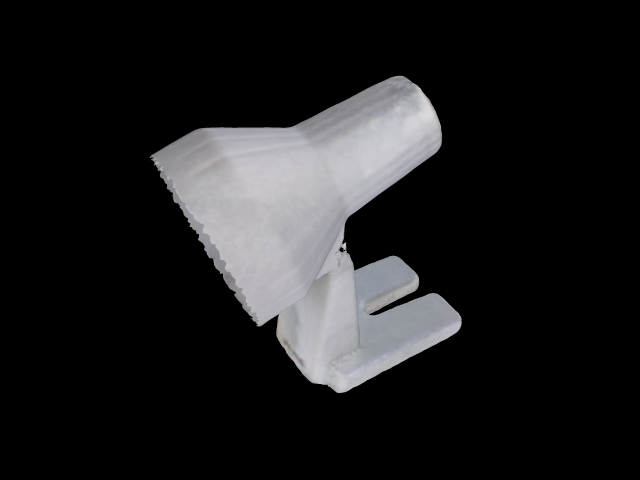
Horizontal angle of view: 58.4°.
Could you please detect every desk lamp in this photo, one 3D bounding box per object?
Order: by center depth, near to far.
[{"bbox_3d":[0.004,0.001,0.400,0.204,0.214,0.117,-22,44,-23],"label":"desk lamp"}]
